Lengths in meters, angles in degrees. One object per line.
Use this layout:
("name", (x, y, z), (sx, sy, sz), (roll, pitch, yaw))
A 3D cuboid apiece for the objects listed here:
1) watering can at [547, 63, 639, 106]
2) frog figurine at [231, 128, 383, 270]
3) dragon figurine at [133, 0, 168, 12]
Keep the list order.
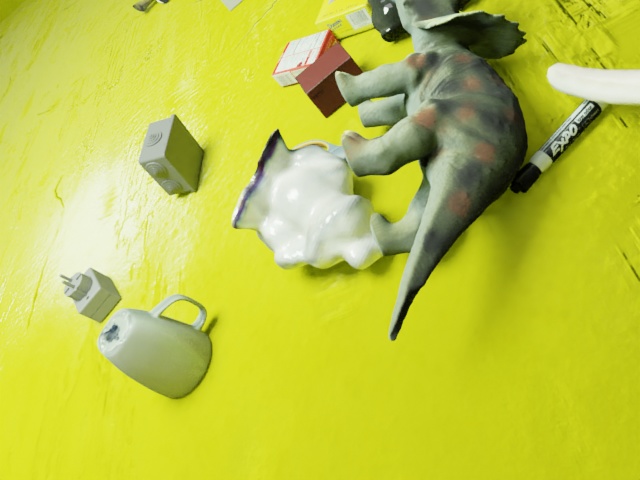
("watering can", (0.318, -0.079, 0.320), (0.223, 0.102, 0.356), (-33, 45, 13))
("frog figurine", (0.002, -0.028, 0.554), (0.160, 0.120, 0.140), (26, 64, 9))
("dragon figurine", (-0.392, -0.743, 1.372), (0.409, 0.120, 0.249), (-8, 47, 23))
